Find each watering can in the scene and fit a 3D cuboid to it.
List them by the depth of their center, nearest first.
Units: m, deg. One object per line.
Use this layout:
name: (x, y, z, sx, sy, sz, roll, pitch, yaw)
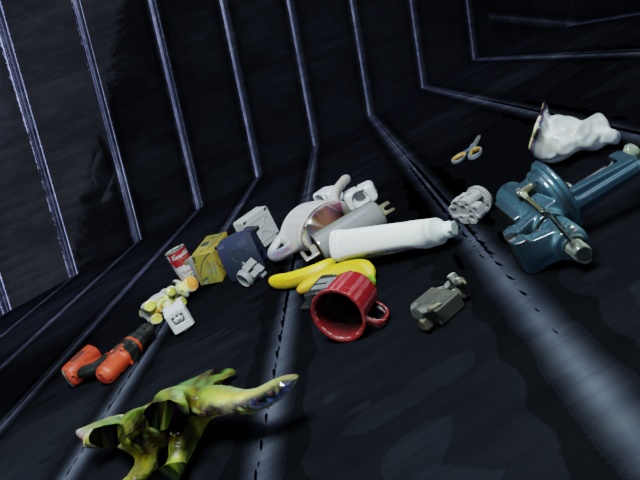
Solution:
watering can: (0.004, -0.068, 1.345, 0.352, 0.103, 0.224, -45, 21, -20)

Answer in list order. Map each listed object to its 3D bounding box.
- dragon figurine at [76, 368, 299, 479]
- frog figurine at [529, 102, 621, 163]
dragon figurine: (-0.199, 0.245, 0.773, 0.409, 0.121, 0.245, -24, 8, 7)
frog figurine: (0.521, -0.209, 1.058, 0.160, 0.120, 0.139, 20, 26, 19)
